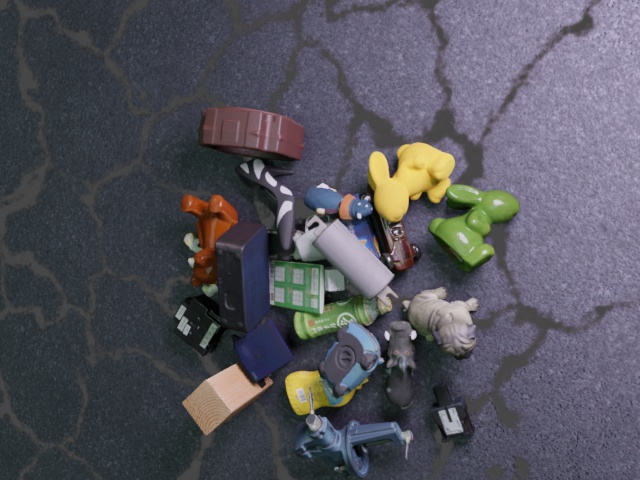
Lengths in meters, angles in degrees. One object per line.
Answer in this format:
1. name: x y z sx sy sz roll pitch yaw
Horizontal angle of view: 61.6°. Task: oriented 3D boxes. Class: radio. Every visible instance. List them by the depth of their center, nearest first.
1. radio: -0.171 0.085 1.206 0.073 0.131 0.229 7 114 19

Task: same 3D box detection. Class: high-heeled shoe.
1. high-heeled shoe: -0.129 -0.085 1.213 0.145 0.086 0.249 -1 55 0

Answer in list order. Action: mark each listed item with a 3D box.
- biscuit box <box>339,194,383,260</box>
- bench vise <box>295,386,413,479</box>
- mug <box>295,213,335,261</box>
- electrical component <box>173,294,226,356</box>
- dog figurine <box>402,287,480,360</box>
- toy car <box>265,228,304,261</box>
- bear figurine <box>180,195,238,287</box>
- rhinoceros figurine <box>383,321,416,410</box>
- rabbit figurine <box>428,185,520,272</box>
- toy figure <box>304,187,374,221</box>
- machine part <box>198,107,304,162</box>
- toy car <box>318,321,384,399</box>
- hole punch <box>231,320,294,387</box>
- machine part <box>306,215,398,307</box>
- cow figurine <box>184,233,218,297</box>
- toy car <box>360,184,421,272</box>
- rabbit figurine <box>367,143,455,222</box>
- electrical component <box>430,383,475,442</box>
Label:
1. biscuit box: 0.094 0.001 1.182 0.059 0.063 0.202 -20 86 19
2. bench vise: 0.075 0.426 1.156 0.241 0.129 0.223 -16 116 18
3. mug: -0.002 -0.004 1.191 0.107 0.081 0.109 -21 86 0
4. electrical component: -0.300 0.204 1.345 0.134 0.058 0.115 37 103 15
5. dog figurine: 0.231 0.164 1.071 0.173 0.190 0.121 1 93 22
6. toy car: -0.125 0.006 1.270 0.202 0.056 0.073 5 101 22
7. bear figurine: -0.258 0.007 1.231 0.120 0.131 0.196 6 74 27
8. rhinoceros figurine: 0.166 0.261 1.137 0.073 0.112 0.190 1 101 10
9. rabbit figurine: 0.315 -0.040 1.088 0.170 0.121 0.159 -42 71 -1
10. toy figure: 0.042 -0.075 1.134 0.155 0.057 0.064 17 89 23
11. machine part: -0.149 -0.232 1.188 0.201 0.201 0.087 9 92 20
12. toy car: 0.077 0.260 1.149 0.109 0.103 0.161 42 107 41
13. hole punch: -0.129 0.255 1.240 0.116 0.092 0.142 -30 84 -16
14. machine part: 0.069 0.040 1.109 0.243 0.079 0.079 46 107 4
15. cow figurine: -0.266 0.045 1.317 0.098 0.068 0.167 -29 86 14
16. toy car: 0.152 -0.031 1.142 0.089 0.053 0.202 -15 86 -23
17. rabbit figurine: 0.167 -0.118 1.088 0.162 0.121 0.173 36 74 13
18. electrical component: 0.273 0.360 1.140 0.075 0.047 0.119 -25 83 20
